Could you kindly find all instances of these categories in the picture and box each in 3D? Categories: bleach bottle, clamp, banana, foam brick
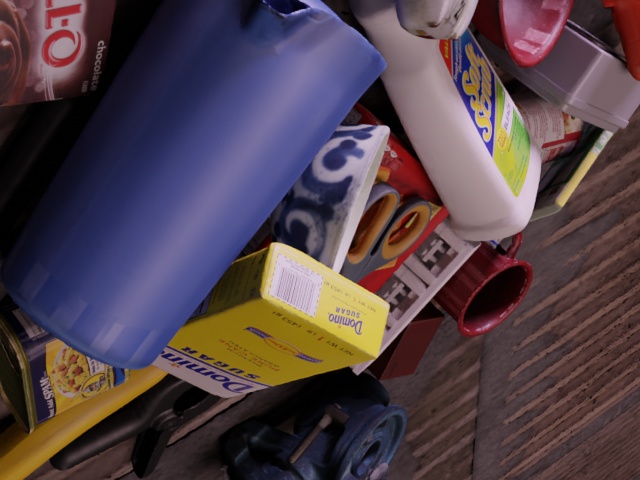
[{"bbox_3d":[0.084,-0.113,0.773,0.250,0.068,0.102,51,45,-39],"label":"bleach bottle"},{"bbox_3d":[-0.141,0.142,0.882,0.172,0.039,0.120,-49,152,20],"label":"clamp"},{"bbox_3d":[-0.193,0.140,0.814,0.197,0.070,0.037,-38,115,-28],"label":"banana"},{"bbox_3d":[0.075,0.091,1.050,0.052,0.051,0.078,-4,129,-43],"label":"foam brick"},{"bbox_3d":[-0.210,-0.001,0.664,0.209,0.036,0.164,-31,143,-25],"label":"clamp"}]

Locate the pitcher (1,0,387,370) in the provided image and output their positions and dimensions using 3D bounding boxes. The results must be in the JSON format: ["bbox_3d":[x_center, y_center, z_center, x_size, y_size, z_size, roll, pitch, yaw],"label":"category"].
[{"bbox_3d":[-0.080,-0.048,0.646,0.243,0.145,0.149,-55,139,3],"label":"pitcher"}]

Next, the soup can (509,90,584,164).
[{"bbox_3d":[0.172,-0.095,0.933,0.102,0.069,0.069,-16,138,-34],"label":"soup can"}]

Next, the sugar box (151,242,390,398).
[{"bbox_3d":[-0.047,0.059,0.702,0.093,0.048,0.177,31,146,-26],"label":"sugar box"}]

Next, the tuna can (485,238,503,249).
[{"bbox_3d":[0.132,-0.032,0.944,0.034,0.086,0.086,-51,146,7],"label":"tuna can"}]

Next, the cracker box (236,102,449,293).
[{"bbox_3d":[-0.006,0.001,0.849,0.214,0.072,0.164,-48,146,7],"label":"cracker box"}]

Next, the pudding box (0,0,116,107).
[{"bbox_3d":[-0.157,-0.129,0.577,0.089,0.039,0.114,-14,137,-38],"label":"pudding box"}]

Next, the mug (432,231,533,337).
[{"bbox_3d":[0.149,0.024,1.026,0.093,0.082,0.117,0,127,-46],"label":"mug"}]

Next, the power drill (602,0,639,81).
[{"bbox_3d":[0.276,-0.224,0.861,0.187,0.057,0.184,-18,96,-50],"label":"power drill"}]

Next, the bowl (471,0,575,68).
[{"bbox_3d":[0.137,-0.206,0.756,0.161,0.055,0.162,-34,132,-50],"label":"bowl"}]

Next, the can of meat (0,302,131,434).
[{"bbox_3d":[-0.184,0.077,0.759,0.083,0.057,0.102,-25,142,-29],"label":"can of meat"}]

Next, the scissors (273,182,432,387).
[{"bbox_3d":[0.027,0.035,0.841,0.096,0.016,0.202,-11,137,-39],"label":"scissors"}]
